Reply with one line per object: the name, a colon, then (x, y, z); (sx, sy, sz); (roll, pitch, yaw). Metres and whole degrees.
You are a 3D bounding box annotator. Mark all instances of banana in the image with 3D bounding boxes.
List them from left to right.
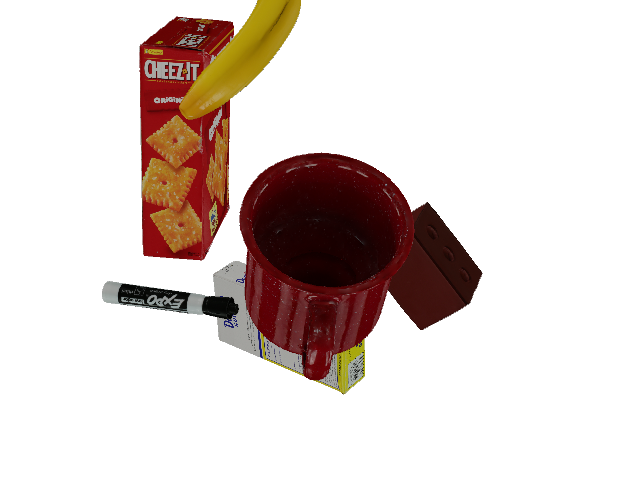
banana: (-0.057, -0.171, 0.899); (0.070, 0.197, 0.037); (-20, -56, 36)

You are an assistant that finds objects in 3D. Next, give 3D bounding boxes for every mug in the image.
mug: (0.000, 0.022, 0.589); (0.093, 0.117, 0.081); (2, -35, -6)

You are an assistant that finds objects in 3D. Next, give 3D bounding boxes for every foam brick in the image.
foam brick: (0.083, 0.021, 0.852); (0.051, 0.078, 0.053); (-32, 12, 32)

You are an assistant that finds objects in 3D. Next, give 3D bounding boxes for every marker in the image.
marker: (-0.127, 0.051, 0.902); (0.121, 0.020, 0.020); (6, 2, 17)

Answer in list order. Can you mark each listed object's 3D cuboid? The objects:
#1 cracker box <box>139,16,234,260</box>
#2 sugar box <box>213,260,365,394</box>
cracker box: (-0.133, -0.108, 1.095); (0.072, 0.214, 0.164); (5, 22, 3)
sugar box: (-0.035, 0.091, 1.155); (0.176, 0.093, 0.048); (22, 38, 33)
